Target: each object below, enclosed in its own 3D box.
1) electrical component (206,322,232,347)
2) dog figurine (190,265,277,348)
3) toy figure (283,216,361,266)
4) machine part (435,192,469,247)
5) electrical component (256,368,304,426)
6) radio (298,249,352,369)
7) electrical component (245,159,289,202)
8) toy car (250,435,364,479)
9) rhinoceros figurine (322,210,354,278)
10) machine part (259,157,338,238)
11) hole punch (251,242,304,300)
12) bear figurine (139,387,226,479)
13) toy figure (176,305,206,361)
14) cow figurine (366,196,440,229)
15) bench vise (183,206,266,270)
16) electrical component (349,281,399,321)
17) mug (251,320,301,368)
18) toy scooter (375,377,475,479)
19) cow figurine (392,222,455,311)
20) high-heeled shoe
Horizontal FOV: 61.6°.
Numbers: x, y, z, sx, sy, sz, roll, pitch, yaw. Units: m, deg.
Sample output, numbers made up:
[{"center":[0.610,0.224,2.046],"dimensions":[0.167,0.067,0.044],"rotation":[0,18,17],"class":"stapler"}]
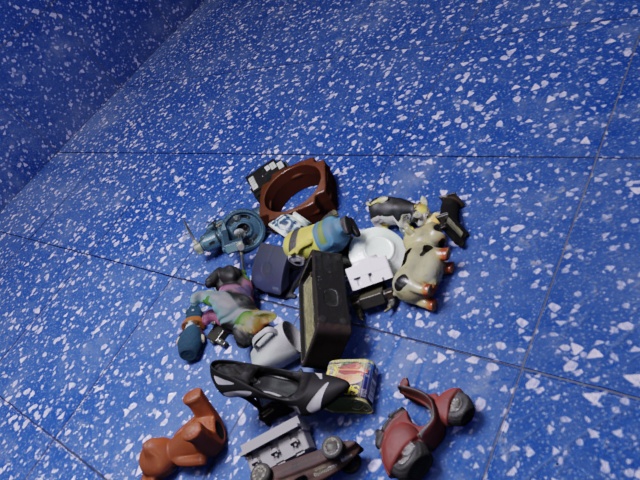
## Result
[{"center":[-0.241,0.221,1.286],"dimensions":[0.094,0.021,0.063],"rotation":[16,62,43],"class":"electrical component"},{"center":[-0.169,0.154,1.228],"dimensions":[0.219,0.108,0.191],"rotation":[13,44,27],"class":"dog figurine"},{"center":[0.000,-0.002,1.190],"dimensions":[0.180,0.082,0.089],"rotation":[-28,39,28],"class":"toy figure"},{"center":[0.283,-0.048,1.151],"dimensions":[0.039,0.084,0.139],"rotation":[-40,23,36],"class":"machine part"},{"center":[-0.074,0.303,1.068],"dimensions":[0.119,0.047,0.075],"rotation":[-35,40,0],"class":"electrical component"},{"center":[0.005,0.137,1.105],"dimensions":[0.073,0.131,0.230],"rotation":[8,43,-13],"class":"radio"},{"center":[-0.142,-0.176,1.580],"dimensions":[0.134,0.058,0.115],"rotation":[-32,42,4],"class":"electrical component"},{"center":[-0.021,0.391,0.914],"dimensions":[0.202,0.089,0.053],"rotation":[-24,40,12],"class":"toy car"},{"center":[0.041,0.010,1.256],"dimensions":[0.112,0.073,0.190],"rotation":[-34,40,-1],"class":"rhinoceros figurine"},{"center":[-0.056,-0.113,1.436],"dimensions":[0.202,0.087,0.201],"rotation":[-19,43,16],"class":"machine part"},{"center":[-0.107,0.073,1.290],"dimensions":[0.142,0.092,0.116],"rotation":[12,62,38],"class":"hole punch"},{"center":[-0.293,0.400,1.069],"dimensions":[0.196,0.131,0.120],"rotation":[-22,36,7],"class":"bear figurine"},{"center":[-0.313,0.221,1.309],"dimensions":[0.154,0.064,0.057],"rotation":[-95,29,-51],"class":"toy figure"},{"center":[0.189,-0.063,1.206],"dimensions":[0.168,0.098,0.068],"rotation":[-1,44,35],"class":"cow figurine"},{"center":[-0.237,-0.010,1.420],"dimensions":[0.224,0.128,0.241],"rotation":[-16,21,-6],"class":"bench vise"},{"center":[0.111,0.126,1.119],"dimensions":[0.102,0.045,0.078],"rotation":[-22,13,12],"class":"electrical component"},{"center":[-0.099,0.227,1.123],"dimensions":[0.107,0.109,0.081],"rotation":[-40,45,15],"class":"mug"},{"center":[0.155,0.300,0.892],"dimensions":[0.184,0.075,0.135],"rotation":[-43,41,-13],"class":"toy scooter"},{"center":[0.205,0.043,1.103],"dimensions":[0.127,0.085,0.195],"rotation":[10,54,32],"class":"cow figurine"},{"center":[-0.079,0.246,0.969],"dimensions":[0.249,0.145,0.086],"rotation":[-22,27,27],"class":"high-heeled shoe"}]
